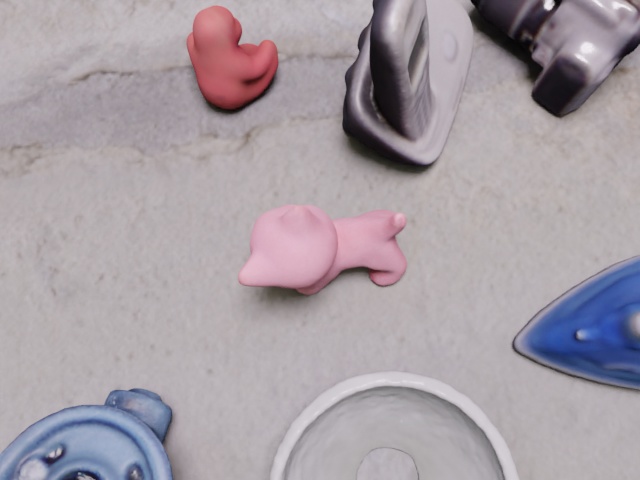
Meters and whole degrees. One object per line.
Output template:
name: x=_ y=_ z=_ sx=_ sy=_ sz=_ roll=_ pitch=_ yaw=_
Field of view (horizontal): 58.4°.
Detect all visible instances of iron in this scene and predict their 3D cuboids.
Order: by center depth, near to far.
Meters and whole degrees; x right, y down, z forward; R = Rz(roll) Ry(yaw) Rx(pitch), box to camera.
iron: x=0.276 y=0.050 z=0.388 sx=0.258 sy=0.141 sz=0.118 roll=-10 pitch=77 yaw=1

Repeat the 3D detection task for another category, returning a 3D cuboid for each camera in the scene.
camera: x=0.205 y=-0.203 z=0.467 sx=0.136 sy=0.101 sz=0.143 roll=40 pitch=82 yaw=10

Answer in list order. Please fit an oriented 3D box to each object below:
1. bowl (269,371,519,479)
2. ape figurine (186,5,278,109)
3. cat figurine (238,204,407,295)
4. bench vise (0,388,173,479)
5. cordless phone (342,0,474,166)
bowl: x=0.051 y=0.177 z=0.405 sx=0.167 sy=0.075 sz=0.167 roll=-1 pitch=78 yaw=3
ape figurine: x=-0.079 y=-0.157 z=0.475 sx=0.077 sy=0.092 sz=0.076 roll=30 pitch=81 yaw=9
cat figurine: x=0.004 y=0.002 z=0.424 sx=0.128 sy=0.118 sz=0.067 roll=-11 pitch=77 yaw=1
bench vise: x=-0.152 y=0.198 z=0.336 sx=0.121 sy=0.220 sz=0.207 roll=-5 pitch=77 yaw=2
cordless phone: x=0.071 y=-0.149 z=0.418 sx=0.094 sy=0.185 sz=0.148 roll=15 pitch=79 yaw=6
